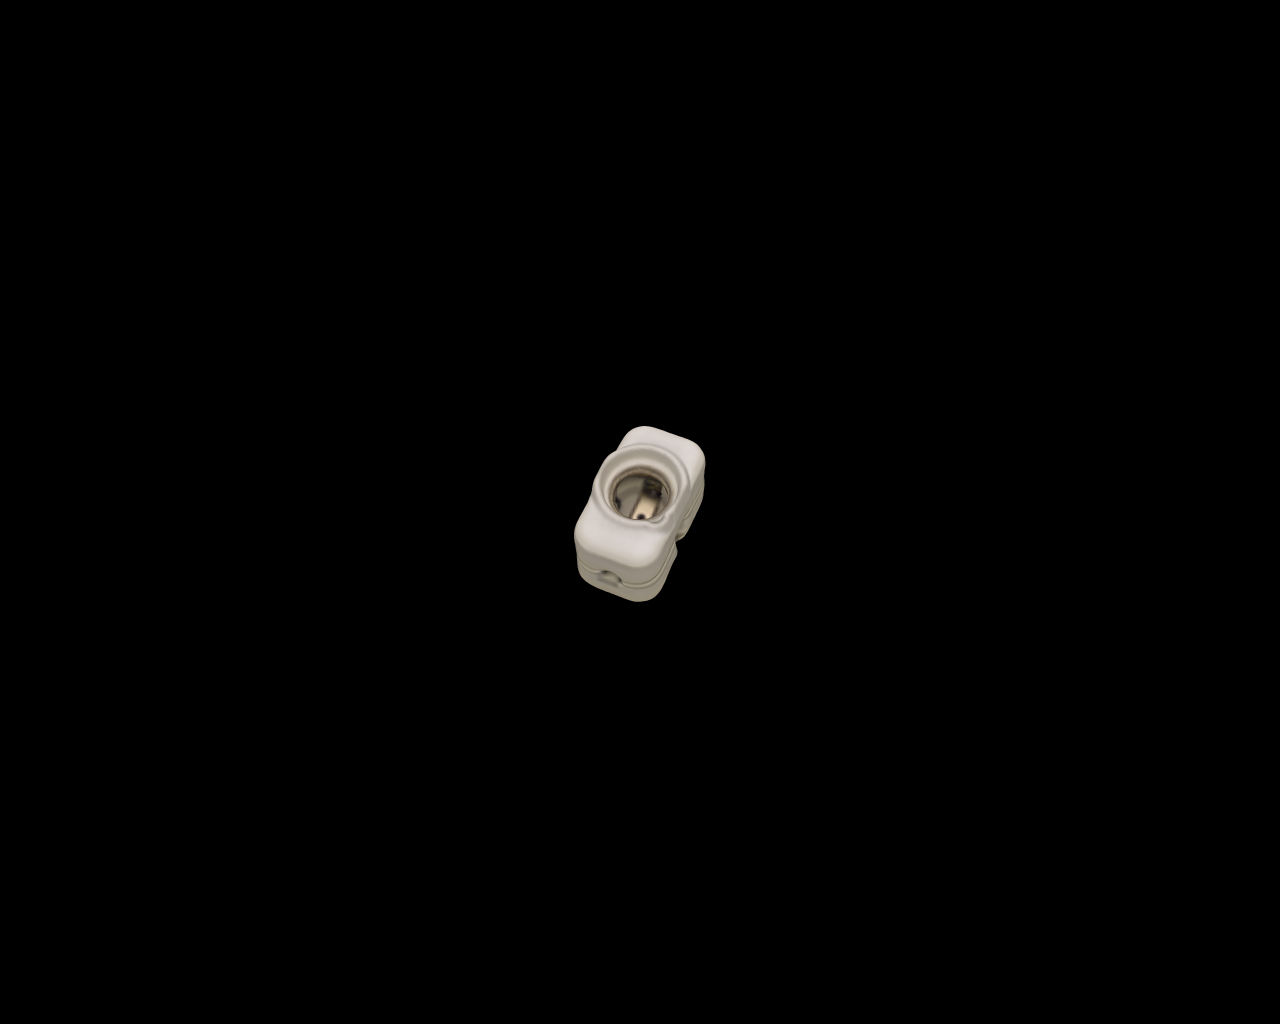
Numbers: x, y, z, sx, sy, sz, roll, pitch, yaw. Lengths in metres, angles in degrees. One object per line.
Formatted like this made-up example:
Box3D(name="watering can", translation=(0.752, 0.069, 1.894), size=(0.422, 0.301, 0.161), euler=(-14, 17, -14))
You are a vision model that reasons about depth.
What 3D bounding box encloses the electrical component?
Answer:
Box3D(name="electrical component", translation=(0.001, -0.003, 0.650), size=(0.054, 0.095, 0.059), euler=(21, -28, 12))
